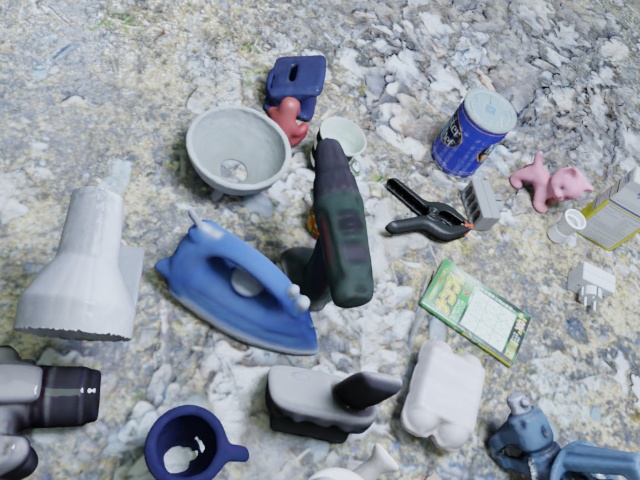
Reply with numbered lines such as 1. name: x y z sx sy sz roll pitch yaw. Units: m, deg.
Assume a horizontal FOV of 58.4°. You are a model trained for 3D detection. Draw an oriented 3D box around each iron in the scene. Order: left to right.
1. iron: -0.091 0.059 0.782 0.258 0.141 0.119 33 55 2

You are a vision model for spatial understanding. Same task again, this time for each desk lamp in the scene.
1. desk lamp: -0.273 0.047 0.681 0.118 0.213 0.203 7 58 -15

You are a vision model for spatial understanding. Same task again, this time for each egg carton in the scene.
1. egg carton: 0.177 0.222 0.824 0.107 0.069 0.150 26 55 -3

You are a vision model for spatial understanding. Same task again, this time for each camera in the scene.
1. camera: -0.323 0.191 0.645 0.137 0.100 0.143 4 59 -18

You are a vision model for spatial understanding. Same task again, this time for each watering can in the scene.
1. watering can: 0.019 0.303 0.643 0.101 0.194 0.173 27 55 -2

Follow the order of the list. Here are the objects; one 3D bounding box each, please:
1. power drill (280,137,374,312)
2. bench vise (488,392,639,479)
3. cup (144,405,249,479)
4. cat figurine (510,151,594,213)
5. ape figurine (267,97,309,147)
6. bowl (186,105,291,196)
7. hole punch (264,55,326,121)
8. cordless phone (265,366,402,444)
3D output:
1. power drill: 0.007 0.003 0.811 0.076 0.208 0.229 -5 62 -22
2. bench vise: 0.324 0.295 0.742 0.207 0.219 0.122 41 56 7
3. cup: -0.147 0.252 0.675 0.118 0.095 0.091 11 57 -13
4. cat figurine: 0.449 -0.116 1.095 0.067 0.117 0.127 -35 76 -32
5. ape figurine: -0.057 -0.208 0.984 0.077 0.092 0.076 42 56 8
6. bowl: -0.134 -0.131 0.922 0.168 0.074 0.167 9 58 -14
7. hole punch: -0.045 -0.284 1.035 0.101 0.091 0.108 14 57 -11
8. cordless phone: 0.014 0.185 0.718 0.148 0.185 0.094 11 57 -13
